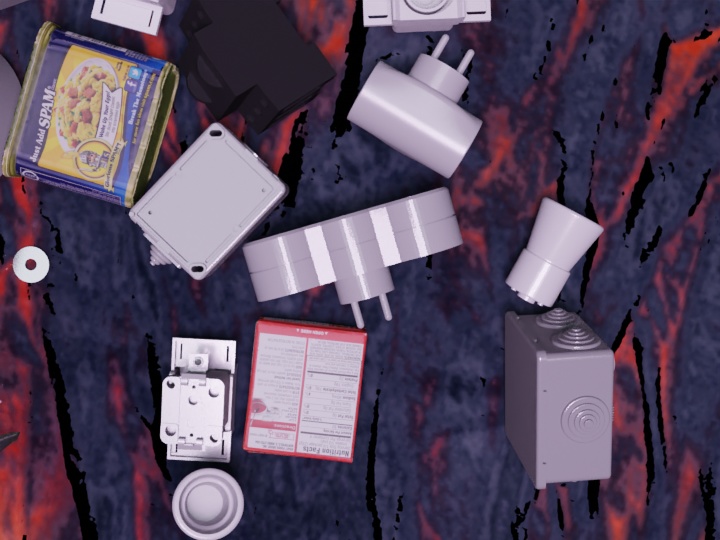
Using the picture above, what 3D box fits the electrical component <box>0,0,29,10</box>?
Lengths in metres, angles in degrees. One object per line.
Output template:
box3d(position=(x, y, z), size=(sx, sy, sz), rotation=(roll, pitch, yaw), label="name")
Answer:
box3d(position=(-0.240, -0.223, 0.680), size=(0.109, 0.056, 0.108), rotation=(-19, 93, 1), label="electrical component")

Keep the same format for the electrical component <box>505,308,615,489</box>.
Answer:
box3d(position=(0.124, 0.078, 0.677), size=(0.048, 0.099, 0.099), rotation=(-3, 105, -4), label="electrical component")

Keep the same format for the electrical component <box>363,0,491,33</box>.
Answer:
box3d(position=(0.039, -0.214, 0.678), size=(0.079, 0.063, 0.121), rotation=(-2, 93, 0), label="electrical component")

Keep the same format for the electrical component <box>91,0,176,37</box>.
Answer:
box3d(position=(-0.137, -0.190, 0.678), size=(0.042, 0.064, 0.081), rotation=(16, 93, -3), label="electrical component")

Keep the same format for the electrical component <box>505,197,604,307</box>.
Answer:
box3d(position=(0.124, -0.009, 0.702), size=(0.044, 0.044, 0.065), rotation=(28, 97, -2), label="electrical component")

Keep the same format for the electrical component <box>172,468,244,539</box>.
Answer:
box3d(position=(-0.100, 0.151, 0.697), size=(0.044, 0.065, 0.044), rotation=(2, 79, -11), label="electrical component")

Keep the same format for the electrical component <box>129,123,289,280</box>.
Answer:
box3d(position=(-0.099, -0.039, 0.688), size=(0.062, 0.061, 0.096), rotation=(44, 92, -3), label="electrical component")

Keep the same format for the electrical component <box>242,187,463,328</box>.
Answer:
box3d(position=(0.000, 0.000, 0.696), size=(0.138, 0.052, 0.073), rotation=(-16, 93, 0), label="electrical component")

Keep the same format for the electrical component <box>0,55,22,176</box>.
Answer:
box3d(position=(-0.275, -0.101, 0.677), size=(0.108, 0.060, 0.108), rotation=(0, 91, 8), label="electrical component")

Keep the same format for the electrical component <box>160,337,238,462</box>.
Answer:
box3d(position=(-0.104, 0.086, 0.695), size=(0.042, 0.064, 0.081), rotation=(3, 94, 1), label="electrical component")

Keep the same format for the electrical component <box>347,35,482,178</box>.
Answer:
box3d(position=(0.044, -0.112, 0.694), size=(0.077, 0.044, 0.079), rotation=(30, 93, -2), label="electrical component")
